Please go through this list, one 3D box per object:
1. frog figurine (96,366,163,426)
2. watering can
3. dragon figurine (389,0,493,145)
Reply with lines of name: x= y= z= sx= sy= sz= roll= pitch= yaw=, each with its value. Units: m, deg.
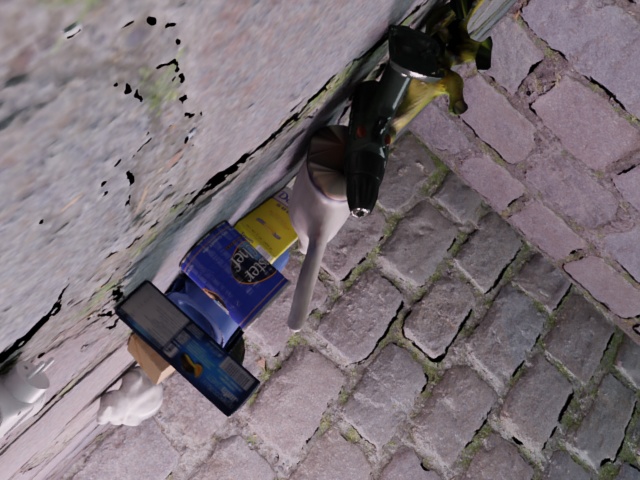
frog figurine: x=-0.463 y=0.386 z=1.258 sx=0.159 sy=0.123 sz=0.137 roll=-3 pitch=104 yaw=-75
watering can: x=0.003 y=-0.043 z=0.847 sx=0.219 sy=0.104 sz=0.356 roll=117 pitch=-18 yaw=-53
dragon figurine: x=0.189 y=-0.323 z=0.894 sx=0.413 sy=0.121 sz=0.243 roll=-61 pitch=-159 yaw=-9
